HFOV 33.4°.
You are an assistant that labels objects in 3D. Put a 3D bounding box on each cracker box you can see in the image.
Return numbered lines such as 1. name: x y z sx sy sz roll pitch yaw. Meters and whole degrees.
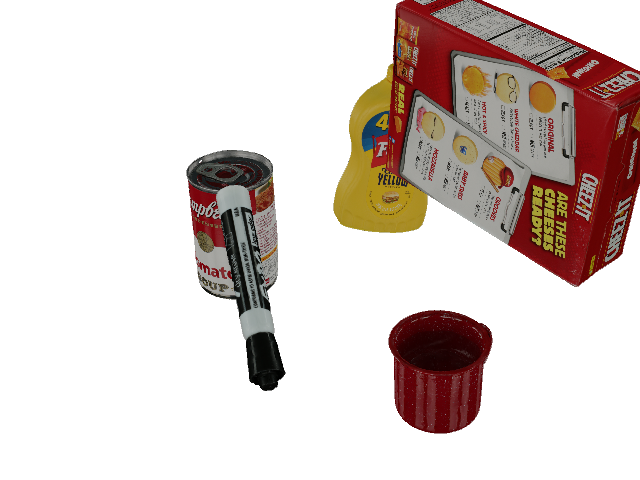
1. cracker box: 0.152 -0.089 0.851 0.072 0.164 0.214 -29 47 -33

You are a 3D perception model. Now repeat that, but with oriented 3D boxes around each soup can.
1. soup can: -0.070 -0.013 0.859 0.068 0.102 0.068 -1 32 1

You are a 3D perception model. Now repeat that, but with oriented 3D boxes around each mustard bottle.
1. mustard bottle: 0.075 -0.103 1.090 0.096 0.192 0.058 4 27 -13

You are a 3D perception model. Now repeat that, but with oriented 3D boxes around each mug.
1. mug: 0.119 0.120 1.003 0.117 0.081 0.093 -30 43 -34

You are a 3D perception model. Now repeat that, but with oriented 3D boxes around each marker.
1. marker: -0.038 0.024 0.576 0.020 0.121 0.020 -10 -30 -6
